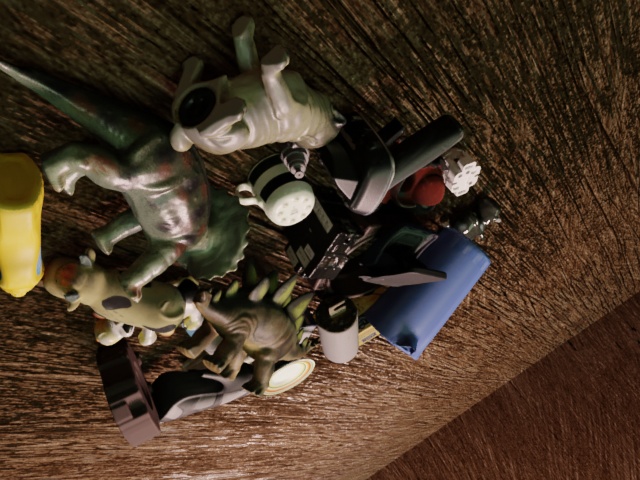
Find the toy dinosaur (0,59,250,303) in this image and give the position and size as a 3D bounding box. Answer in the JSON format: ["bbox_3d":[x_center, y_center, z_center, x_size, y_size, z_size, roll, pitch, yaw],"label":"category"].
[{"bbox_3d":[-0.199,-0.067,0.642,0.192,0.131,0.404,-33,144,-19],"label":"toy dinosaur"}]

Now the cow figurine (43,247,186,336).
[{"bbox_3d":[-0.282,0.076,0.744,0.195,0.085,0.127,21,160,-18],"label":"cow figurine"}]

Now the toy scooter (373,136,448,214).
[{"bbox_3d":[0.147,-0.108,0.884,0.184,0.075,0.135,-4,129,-34],"label":"toy scooter"}]

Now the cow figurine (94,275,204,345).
[{"bbox_3d":[-0.272,0.111,0.851,0.167,0.068,0.098,-15,138,-28],"label":"cow figurine"}]

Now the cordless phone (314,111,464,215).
[{"bbox_3d":[0.089,-0.134,0.735,0.184,0.147,0.088,-32,138,6],"label":"cordless phone"}]

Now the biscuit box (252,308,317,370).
[{"bbox_3d":[-0.081,0.220,1.145,0.059,0.063,0.202,-2,137,-38],"label":"biscuit box"}]

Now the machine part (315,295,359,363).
[{"bbox_3d":[0.035,0.172,1.018,0.079,0.079,0.243,-25,151,-9],"label":"machine part"}]

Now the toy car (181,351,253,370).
[{"bbox_3d":[-0.180,0.229,1.070,0.202,0.074,0.056,-30,146,0],"label":"toy car"}]

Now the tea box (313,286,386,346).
[{"bbox_3d":[0.081,0.170,1.173,0.170,0.098,0.068,-32,147,-1],"label":"tea box"}]

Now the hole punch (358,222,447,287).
[{"bbox_3d":[0.137,0.029,0.906,0.116,0.092,0.142,-17,163,40],"label":"hole punch"}]

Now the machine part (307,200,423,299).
[{"bbox_3d":[0.077,0.018,0.982,0.201,0.087,0.201,0,138,-38],"label":"machine part"}]

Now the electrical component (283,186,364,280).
[{"bbox_3d":[-0.002,-0.003,0.868,0.058,0.115,0.134,8,131,-37],"label":"electrical component"}]

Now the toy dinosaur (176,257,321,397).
[{"bbox_3d":[-0.091,0.150,0.886,0.198,0.105,0.470,-58,156,-15],"label":"toy dinosaur"}]

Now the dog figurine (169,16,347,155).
[{"bbox_3d":[-0.068,-0.136,0.640,0.172,0.121,0.190,-33,149,9],"label":"dog figurine"}]

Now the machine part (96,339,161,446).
[{"bbox_3d":[-0.324,0.258,0.917,0.056,0.179,0.179,-21,145,-15],"label":"machine part"}]

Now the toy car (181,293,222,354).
[{"bbox_3d":[-0.170,0.167,0.973,0.109,0.103,0.161,-37,148,8],"label":"toy car"}]

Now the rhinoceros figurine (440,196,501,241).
[{"bbox_3d":[0.300,-0.011,1.126,0.112,0.073,0.190,5,133,-40],"label":"rhinoceros figurine"}]

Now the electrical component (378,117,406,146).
[{"bbox_3d":[0.081,-0.128,0.807,0.119,0.075,0.047,-42,144,12],"label":"electrical component"}]

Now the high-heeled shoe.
[{"bbox_3d":[-0.225,0.292,1.021,0.249,0.086,0.145,-32,145,30],"label":"high-heeled shoe"}]
